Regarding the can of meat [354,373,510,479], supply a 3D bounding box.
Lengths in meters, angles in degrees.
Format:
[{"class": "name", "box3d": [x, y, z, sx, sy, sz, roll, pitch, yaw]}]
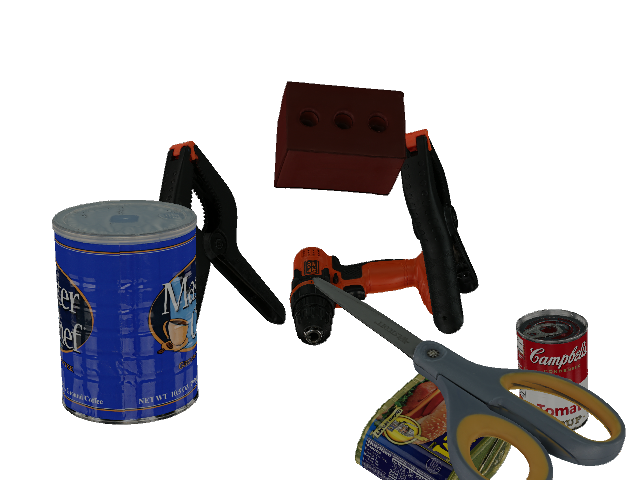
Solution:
[{"class": "can of meat", "box3d": [0.088, 0.155, 0.819, 0.084, 0.057, 0.101, 28, 39, 28]}]

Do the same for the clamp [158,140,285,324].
[{"class": "clamp", "box3d": [-0.103, 0.009, 1.033, 0.036, 0.210, 0.164, -9, 1, 38]}]

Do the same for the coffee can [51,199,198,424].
[{"class": "coffee can", "box3d": [-0.141, 0.050, 0.784, 0.103, 0.140, 0.103, 1, 16, 0]}]

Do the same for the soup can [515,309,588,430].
[{"class": "soup can", "box3d": [0.226, 0.127, 1.040, 0.068, 0.102, 0.068, -6, 21, 2]}]

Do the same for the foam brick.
[{"class": "foam brick", "box3d": [0.011, -0.065, 0.689, 0.078, 0.053, 0.051, 3, -25, -7]}]

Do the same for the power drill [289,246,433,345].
[{"class": "power drill", "box3d": [0.058, 0.059, 1.234, 0.187, 0.057, 0.184, -2, 28, -1]}]

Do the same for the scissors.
[{"class": "scissors", "box3d": [0.056, 0.077, 0.559, 0.202, 0.016, 0.096, 20, 42, 27]}]

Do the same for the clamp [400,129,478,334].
[{"class": "clamp", "box3d": [0.099, -0.006, 0.915, 0.039, 0.171, 0.120, -17, 19, 14]}]
